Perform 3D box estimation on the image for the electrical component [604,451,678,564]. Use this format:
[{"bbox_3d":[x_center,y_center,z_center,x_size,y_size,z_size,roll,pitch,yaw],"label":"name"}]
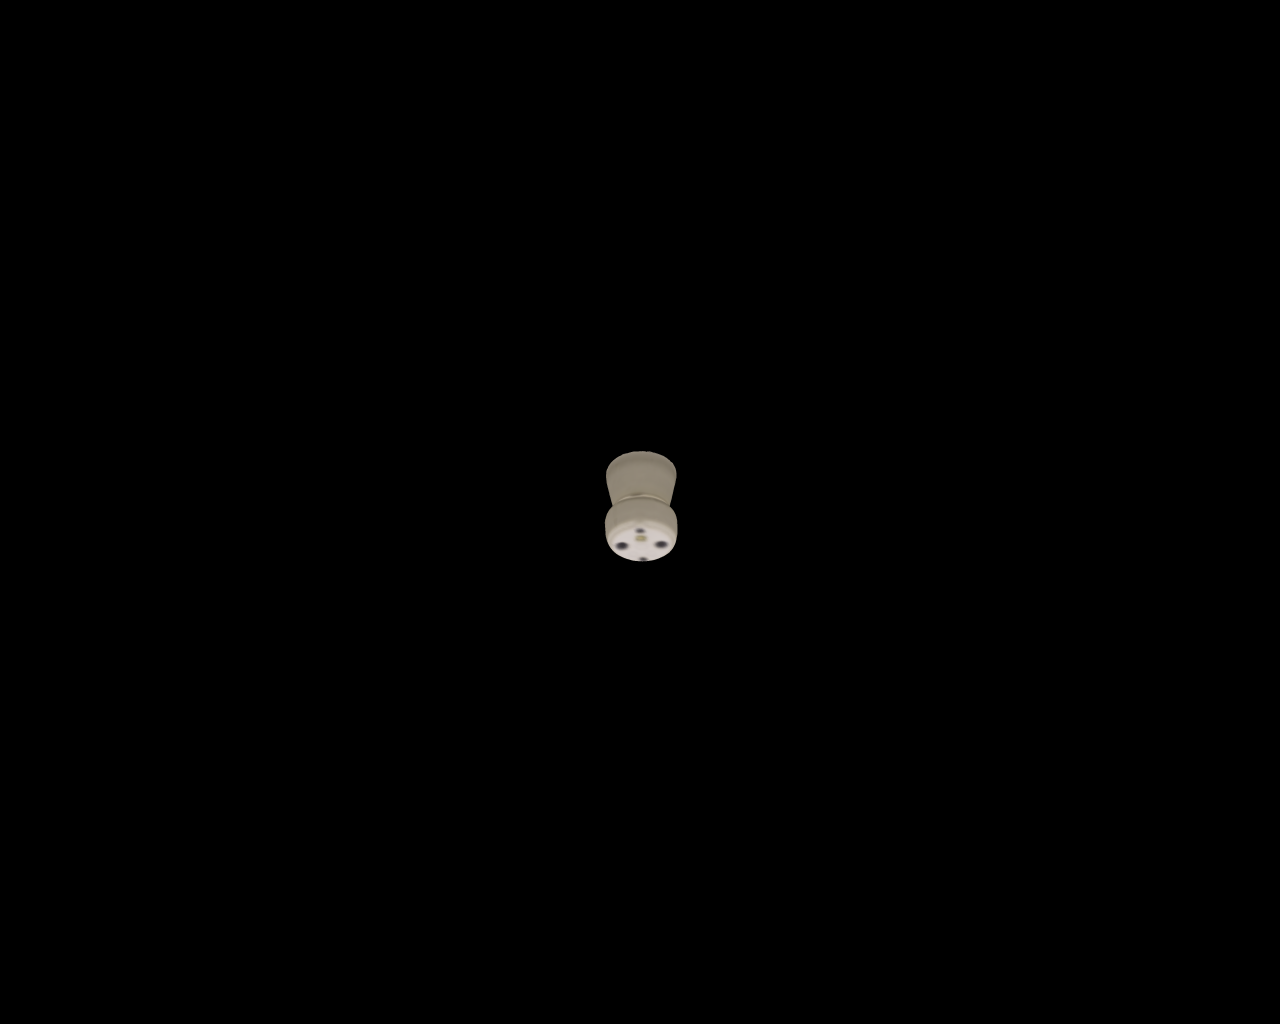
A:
[{"bbox_3d":[0.001,-0.003,0.650,0.045,0.055,0.044,0,-35,0],"label":"electrical component"}]
